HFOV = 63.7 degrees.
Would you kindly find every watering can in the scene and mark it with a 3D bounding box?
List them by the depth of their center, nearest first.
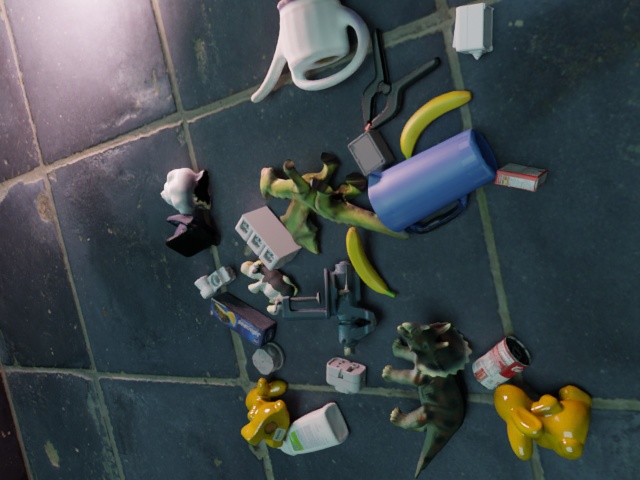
[{"bbox_3d":[-0.046,-0.444,1.166,0.346,0.105,0.223,-7,96,35],"label":"watering can"}]

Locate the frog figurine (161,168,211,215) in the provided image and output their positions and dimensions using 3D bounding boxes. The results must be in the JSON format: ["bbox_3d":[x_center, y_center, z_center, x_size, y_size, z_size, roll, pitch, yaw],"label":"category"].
[{"bbox_3d":[-0.400,-0.135,1.467,0.159,0.125,0.135,-1,120,23],"label":"frog figurine"}]

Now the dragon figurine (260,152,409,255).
[{"bbox_3d":[0.004,-0.062,1.238,0.414,0.124,0.237,41,138,16],"label":"dragon figurine"}]
